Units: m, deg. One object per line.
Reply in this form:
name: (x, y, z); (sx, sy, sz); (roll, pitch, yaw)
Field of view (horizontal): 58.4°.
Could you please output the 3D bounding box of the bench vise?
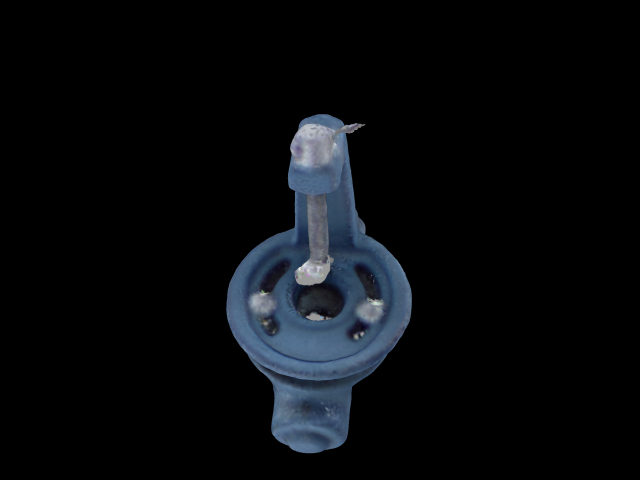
bench vise: (-0.008, 0.003, 0.398); (0.121, 0.220, 0.207); (-6, 34, -9)
